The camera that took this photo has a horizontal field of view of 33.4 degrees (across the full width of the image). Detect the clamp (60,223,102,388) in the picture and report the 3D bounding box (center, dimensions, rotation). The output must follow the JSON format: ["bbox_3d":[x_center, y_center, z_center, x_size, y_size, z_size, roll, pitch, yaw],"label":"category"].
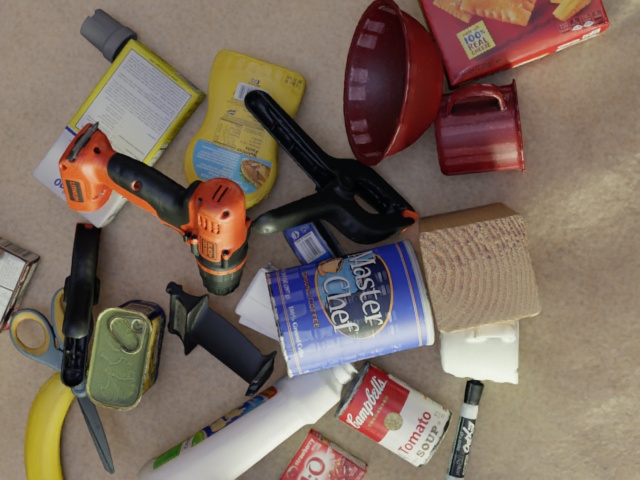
[{"bbox_3d":[-0.244,0.062,1.090,0.039,0.171,0.120,12,136,-13],"label":"clamp"}]

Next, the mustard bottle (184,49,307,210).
[{"bbox_3d":[-0.086,-0.089,1.087,0.096,0.058,0.192,18,96,-2],"label":"mustard bottle"}]

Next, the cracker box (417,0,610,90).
[{"bbox_3d":[0.167,-0.275,1.042,0.164,0.072,0.214,-20,92,6],"label":"cracker box"}]

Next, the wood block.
[{"bbox_3d":[0.144,0.020,1.000,0.091,0.206,0.090,-12,94,6],"label":"wood block"}]

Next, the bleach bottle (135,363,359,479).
[{"bbox_3d":[-0.069,0.195,1.090,0.251,0.102,0.068,-36,93,5],"label":"bleach bottle"}]

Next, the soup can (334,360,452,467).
[{"bbox_3d":[0.075,0.178,1.090,0.102,0.068,0.068,31,97,1],"label":"soup can"}]

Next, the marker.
[{"bbox_3d":[0.150,0.201,1.109,0.020,0.020,0.121,12,95,4],"label":"marker"}]

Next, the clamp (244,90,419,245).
[{"bbox_3d":[0.009,-0.058,1.045,0.036,0.209,0.164,-37,51,39],"label":"clamp"}]

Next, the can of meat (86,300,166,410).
[{"bbox_3d":[-0.197,0.115,1.101,0.057,0.084,0.102,10,96,4],"label":"can of meat"}]

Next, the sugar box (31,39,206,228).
[{"bbox_3d":[-0.208,-0.109,1.104,0.093,0.048,0.176,39,100,0],"label":"sugar box"}]

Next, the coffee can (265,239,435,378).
[{"bbox_3d":[0.028,0.064,1.007,0.140,0.103,0.103,-13,93,-1],"label":"coffee can"}]

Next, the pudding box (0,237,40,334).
[{"bbox_3d":[-0.368,0.036,1.133,0.113,0.039,0.090,25,98,2],"label":"pudding box"}]

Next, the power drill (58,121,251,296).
[{"bbox_3d":[-0.154,-0.027,1.032,0.188,0.184,0.057,24,60,8],"label":"power drill"}]

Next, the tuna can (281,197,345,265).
[{"bbox_3d":[-0.007,0.001,1.074,0.034,0.086,0.086,-33,91,8],"label":"tuna can"}]

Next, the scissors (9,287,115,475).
[{"bbox_3d":[-0.271,0.148,1.114,0.096,0.016,0.202,-5,78,-10],"label":"scissors"}]

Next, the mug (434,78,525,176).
[{"bbox_3d":[0.153,-0.112,1.039,0.081,0.117,0.093,-6,63,10],"label":"mug"}]

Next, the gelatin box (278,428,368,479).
[{"bbox_3d":[-0.004,0.256,1.122,0.073,0.030,0.089,33,97,2],"label":"gelatin box"}]

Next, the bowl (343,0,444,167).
[{"bbox_3d":[0.075,-0.151,1.032,0.055,0.162,0.162,2,95,-20],"label":"bowl"}]

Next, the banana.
[{"bbox_3d":[-0.283,0.220,1.141,0.069,0.037,0.198,12,96,5],"label":"banana"}]
